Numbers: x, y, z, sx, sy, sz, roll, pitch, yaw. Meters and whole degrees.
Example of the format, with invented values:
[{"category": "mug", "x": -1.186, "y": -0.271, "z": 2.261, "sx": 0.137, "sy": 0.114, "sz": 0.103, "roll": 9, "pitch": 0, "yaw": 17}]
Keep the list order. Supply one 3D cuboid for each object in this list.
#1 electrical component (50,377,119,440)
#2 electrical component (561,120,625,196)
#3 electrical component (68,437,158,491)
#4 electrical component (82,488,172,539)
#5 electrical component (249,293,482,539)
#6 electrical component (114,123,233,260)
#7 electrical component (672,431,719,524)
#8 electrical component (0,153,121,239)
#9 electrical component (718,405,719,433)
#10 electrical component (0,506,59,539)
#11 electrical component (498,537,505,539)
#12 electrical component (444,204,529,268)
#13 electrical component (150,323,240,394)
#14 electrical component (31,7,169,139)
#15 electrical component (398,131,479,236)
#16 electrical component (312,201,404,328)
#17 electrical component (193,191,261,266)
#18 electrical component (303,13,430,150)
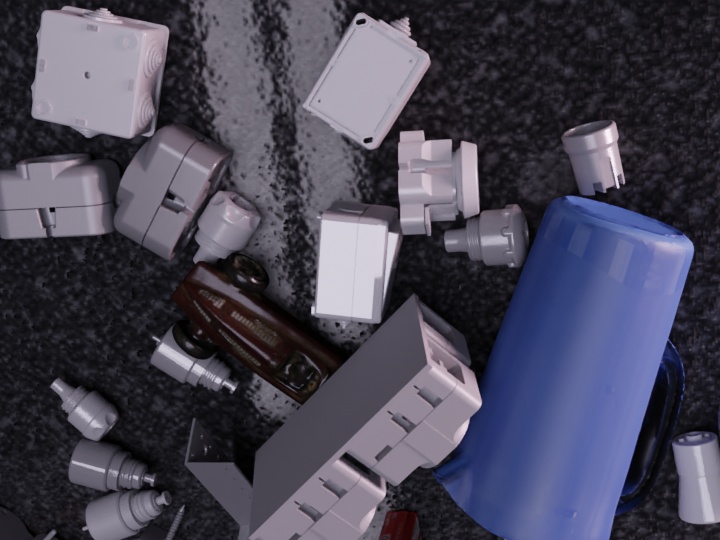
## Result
[{"category": "electrical component", "x": -0.236, "y": 0.115, "z": 0.914, "sx": 0.061, "sy": 0.035, "sz": 0.035, "roll": 41, "pitch": 107, "yaw": 1}, {"category": "electrical component", "x": 0.173, "y": -0.083, "z": 0.793, "sx": 0.040, "sy": 0.040, "sz": 0.046, "roll": -14, "pitch": 106, "yaw": 13}, {"category": "electrical component", "x": -0.212, "y": 0.170, "z": 0.920, "sx": 0.078, "sy": 0.040, "sz": 0.040, "roll": 13, "pitch": 106, "yaw": 6}, {"category": "electrical component", "x": -0.199, "y": 0.208, "z": 0.927, "sx": 0.078, "sy": 0.040, "sz": 0.040, "roll": -22, "pitch": 99, "yaw": 14}, {"category": "electrical component", "x": 0.003, "y": 0.121, "z": 0.790, "sx": 0.060, "sy": 0.105, "sz": 0.186, "roll": 38, "pitch": 108, "yaw": -18}, {"category": "electrical component", "x": -0.150, "y": -0.064, "z": 0.844, "sx": 0.059, "sy": 0.053, "sz": 0.095, "roll": 30, "pitch": 107, "yaw": 1}, {"category": "electrical component", "x": 0.265, "y": 0.159, "z": 0.837, "sx": 0.044, "sy": 0.044, "sz": 0.065, "roll": -11, "pitch": 97, "yaw": 12}, {"category": "electrical component", "x": -0.241, "y": -0.060, "z": 0.860, "sx": 0.095, "sy": 0.053, "sz": 0.059, "roll": -2, "pitch": 103, "yaw": 10}, {"category": "electrical component", "x": 0.319, "y": 0.121, "z": 0.806, "sx": 0.099, "sy": 0.064, "sz": 0.099, "roll": 2, "pitch": 104, "yaw": 9}, {"category": "electrical component", "x": -0.283, "y": 0.258, "z": 0.947, "sx": 0.138, "sy": 0.052, "sz": 0.073, "roll": 43, "pitch": 107, "yaw": -3}, {"category": "electrical component", "x": 0.140, "y": 0.235, "z": 0.866, "sx": 0.062, "sy": 0.061, "sz": 0.096, "roll": 12, "pitch": 106, "yaw": 4}, {"category": "electrical component", "x": 0.096, "y": -0.024, "z": 0.819, "sx": 0.062, "sy": 0.048, "sz": 0.048, "roll": -4, "pitch": 103, "yaw": 18}, {"category": "electrical component", "x": -0.135, "y": 0.076, "z": 0.883, "sx": 0.078, "sy": 0.040, "sz": 0.040, "roll": 32, "pitch": 107, "yaw": 0}, {"category": "electrical component", "x": -0.203, "y": -0.152, "z": 0.834, "sx": 0.100, "sy": 0.048, "sz": 0.099, "roll": 13, "pitch": 105, "yaw": 6}, {"category": "electrical component", "x": 0.060, "y": -0.066, "z": 0.803, "sx": 0.057, "sy": 0.058, "sz": 0.078, "roll": -2, "pitch": 68, "yaw": 7}, {"category": "electrical component", "x": 0.000, "y": 0.000, "z": 0.831, "sx": 0.061, "sy": 0.061, "sz": 0.096, "roll": 6, "pitch": 105, "yaw": 8}, {"category": "electrical component", "x": -0.110, "y": -0.029, "z": 0.852, "sx": 0.043, "sy": 0.043, "sz": 0.062, "roll": 35, "pitch": 108, "yaw": 0}, {"category": "electrical component", "x": 0.010, "y": -0.144, "z": 0.797, "sx": 0.062, "sy": 0.061, "sz": 0.096, "roll": 32, "pitch": 99, "yaw": 1}]
